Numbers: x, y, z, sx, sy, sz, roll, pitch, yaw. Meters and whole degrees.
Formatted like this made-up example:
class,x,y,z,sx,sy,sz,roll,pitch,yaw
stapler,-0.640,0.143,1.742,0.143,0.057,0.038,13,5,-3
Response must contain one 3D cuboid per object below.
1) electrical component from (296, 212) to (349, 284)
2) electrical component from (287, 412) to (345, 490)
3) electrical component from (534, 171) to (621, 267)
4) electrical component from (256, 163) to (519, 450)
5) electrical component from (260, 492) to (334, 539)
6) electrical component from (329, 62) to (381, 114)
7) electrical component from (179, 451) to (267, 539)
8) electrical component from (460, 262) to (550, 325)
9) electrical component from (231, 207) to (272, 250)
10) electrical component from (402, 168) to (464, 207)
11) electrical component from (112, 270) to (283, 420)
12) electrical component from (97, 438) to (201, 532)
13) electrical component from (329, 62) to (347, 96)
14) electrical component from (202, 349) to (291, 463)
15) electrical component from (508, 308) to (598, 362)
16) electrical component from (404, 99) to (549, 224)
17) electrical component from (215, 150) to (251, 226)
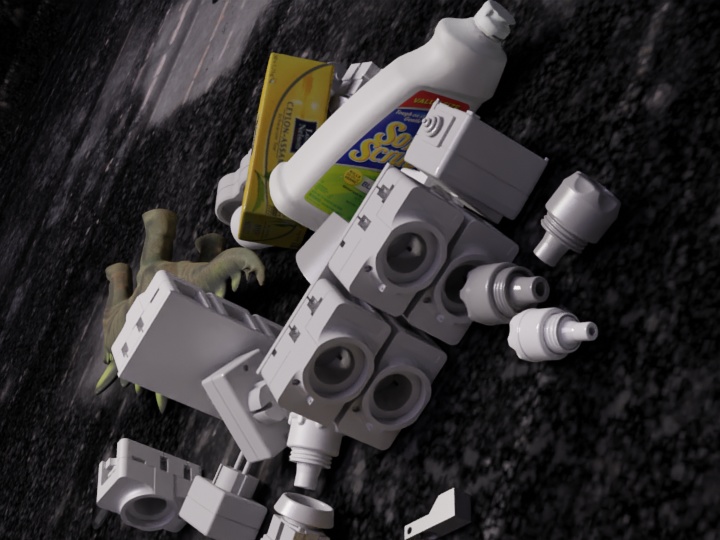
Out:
class,x,y,z,sx,sy,sz,roll,pitch,yaw
electrical component,0.000,0.000,0.870,0.064,0.099,0.099,-54,29,2
electrical component,-0.038,0.144,0.864,0.048,0.048,0.062,-11,63,56
electrical component,0.142,-0.031,0.719,0.062,0.043,0.043,-54,29,17
electrical component,0.022,0.032,0.796,0.186,0.105,0.060,-58,29,9
electrical component,-0.048,0.204,0.826,0.066,0.048,0.055,15,86,62
electrical component,0.000,-0.173,1.075,0.055,0.048,0.066,-59,27,-10
electrical component,-0.112,0.194,0.938,0.066,0.047,0.076,8,72,60
electrical component,0.103,0.016,0.742,0.062,0.043,0.043,-9,58,54
electrical component,-0.104,-0.049,1.131,0.047,0.055,0.055,-14,54,59
electrical component,0.052,-0.056,0.889,0.081,0.042,0.064,-60,26,-1
electrical component,-0.135,0.074,0.972,0.089,0.150,0.061,-57,29,8
electrical component,-0.200,0.209,1.025,0.050,0.089,0.055,-47,32,26
electrical component,-0.042,-0.194,1.167,0.078,0.040,0.040,-29,43,47
electrical component,-0.079,0.112,0.908,0.047,0.083,0.076,-34,7,-41
electrical component,0.126,0.041,0.691,0.061,0.035,0.035,-9,58,53
electrical component,0.080,-0.082,0.809,0.061,0.096,0.062,-61,28,6
electrical component,-0.107,-0.113,1.191,0.138,0.052,0.073,-38,36,36
